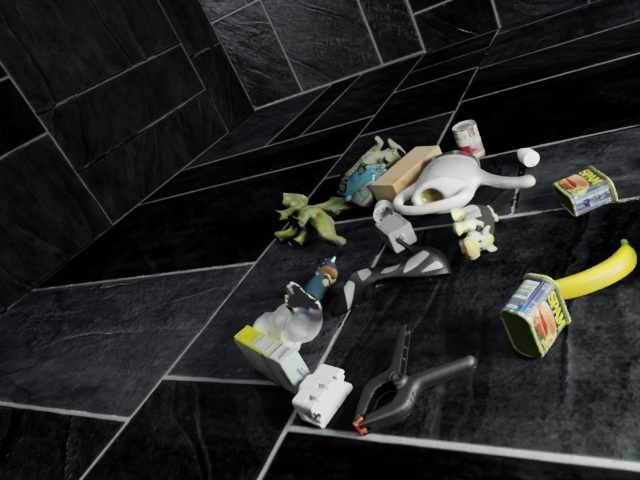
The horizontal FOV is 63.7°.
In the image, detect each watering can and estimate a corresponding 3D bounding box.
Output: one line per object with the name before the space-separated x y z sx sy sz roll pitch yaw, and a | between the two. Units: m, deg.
watering can | 0.346 -0.140 1.255 0.345 0.102 0.229 -12 28 31

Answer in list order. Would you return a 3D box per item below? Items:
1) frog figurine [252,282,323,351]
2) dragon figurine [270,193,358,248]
frog figurine | -0.071 0.183 1.071 0.157 0.122 0.140 -58 27 18
dragon figurine | 0.004 -0.074 1.480 0.246 0.120 0.413 -32 33 -32
